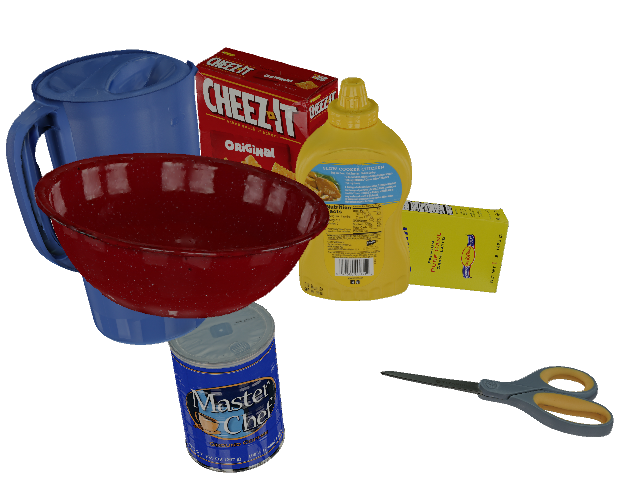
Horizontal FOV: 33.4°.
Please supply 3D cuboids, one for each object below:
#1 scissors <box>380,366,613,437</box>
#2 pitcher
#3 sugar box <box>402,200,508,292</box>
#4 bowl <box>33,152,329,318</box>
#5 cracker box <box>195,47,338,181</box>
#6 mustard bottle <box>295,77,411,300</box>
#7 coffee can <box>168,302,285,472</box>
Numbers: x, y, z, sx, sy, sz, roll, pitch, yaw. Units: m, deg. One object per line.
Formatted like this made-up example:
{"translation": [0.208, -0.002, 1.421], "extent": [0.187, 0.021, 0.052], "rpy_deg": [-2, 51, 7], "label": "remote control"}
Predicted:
{"translation": [0.163, 0.126, 0.954], "extent": [0.202, 0.016, 0.096], "rpy_deg": [17, 29, 16], "label": "scissors"}
{"translation": [-0.169, -0.031, 0.918], "extent": [0.149, 0.243, 0.145], "rpy_deg": [-5, 27, -1], "label": "pitcher"}
{"translation": [0.120, 0.004, 1.227], "extent": [0.176, 0.093, 0.048], "rpy_deg": [4, 23, -3], "label": "sugar box"}
{"translation": [-0.078, 0.000, 0.597], "extent": [0.162, 0.055, 0.162], "rpy_deg": [7, 20, -3], "label": "bowl"}
{"translation": [-0.064, -0.106, 1.282], "extent": [0.164, 0.214, 0.072], "rpy_deg": [20, 40, 27], "label": "cracker box"}
{"translation": [0.028, -0.043, 0.888], "extent": [0.096, 0.192, 0.058], "rpy_deg": [0, 30, 3], "label": "mustard bottle"}
{"translation": [-0.091, 0.142, 1.053], "extent": [0.103, 0.140, 0.103], "rpy_deg": [-3, 33, 2], "label": "coffee can"}
